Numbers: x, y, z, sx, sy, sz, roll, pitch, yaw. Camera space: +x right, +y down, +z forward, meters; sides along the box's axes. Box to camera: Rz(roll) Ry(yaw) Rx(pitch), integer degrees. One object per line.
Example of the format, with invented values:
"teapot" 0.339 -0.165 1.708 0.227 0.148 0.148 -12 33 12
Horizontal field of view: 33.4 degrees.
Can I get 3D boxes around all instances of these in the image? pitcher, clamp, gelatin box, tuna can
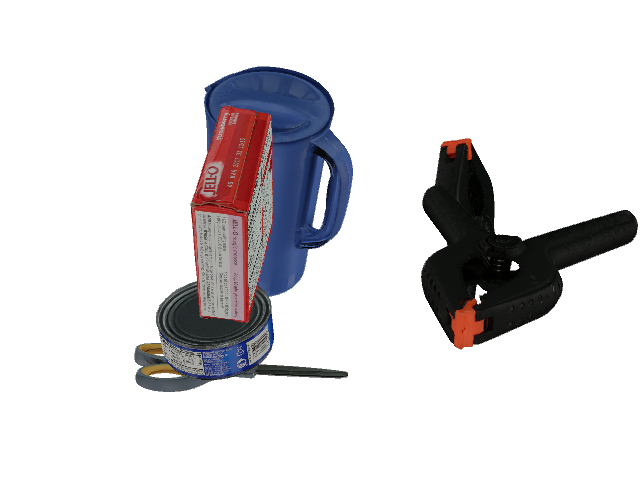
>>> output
"pitcher" -0.053 -0.051 1.155 0.145 0.243 0.149 -2 43 -9
"clamp" 0.119 0.012 0.757 0.165 0.036 0.209 12 29 26
"clamp" 0.129 -0.001 0.943 0.039 0.171 0.120 -10 15 31
"gelatin box" -0.045 -0.013 0.555 0.030 0.073 0.089 7 -42 4
"tuna can" -0.078 0.065 0.796 0.086 0.034 0.086 -3 33 2

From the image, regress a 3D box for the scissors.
"scissors" -0.082 0.124 0.985 0.202 0.016 0.096 8 17 11
